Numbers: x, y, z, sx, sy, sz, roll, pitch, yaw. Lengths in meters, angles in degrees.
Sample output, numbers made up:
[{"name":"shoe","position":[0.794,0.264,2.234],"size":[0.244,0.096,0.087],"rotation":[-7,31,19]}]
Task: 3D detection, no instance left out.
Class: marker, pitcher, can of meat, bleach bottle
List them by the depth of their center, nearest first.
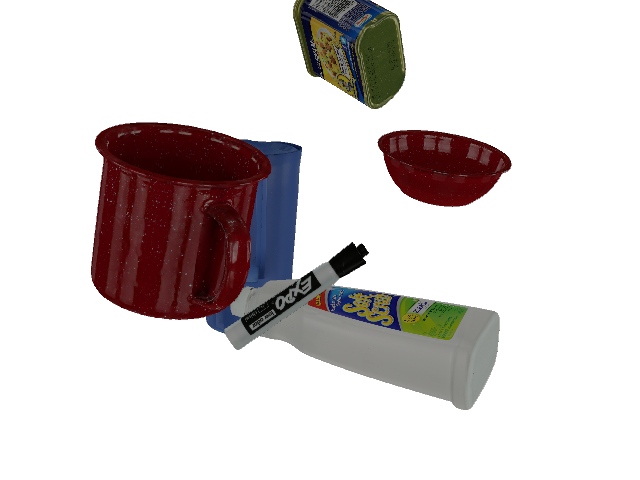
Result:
[{"name":"marker","position":[-0.016,0.040,0.787],"size":[0.121,0.020,0.020],"rotation":[-34,-1,2]},{"name":"can of meat","position":[0.029,-0.180,0.977],"size":[0.084,0.057,0.102],"rotation":[37,-23,33]},{"name":"bleach bottle","position":[0.031,0.083,0.980],"size":[0.251,0.068,0.102],"rotation":[10,26,21]},{"name":"pitcher","position":[-0.091,-0.004,1.352],"size":[0.145,0.243,0.148],"rotation":[10,16,35]}]

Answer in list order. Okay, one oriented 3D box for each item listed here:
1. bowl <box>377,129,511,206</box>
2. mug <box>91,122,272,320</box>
[{"name":"bowl","position":[0.144,-0.083,1.284],"size":[0.162,0.055,0.162],"rotation":[7,23,-3]},{"name":"mug","position":[-0.071,-0.005,0.565],"size":[0.093,0.081,0.117],"rotation":[-6,28,-38]}]
